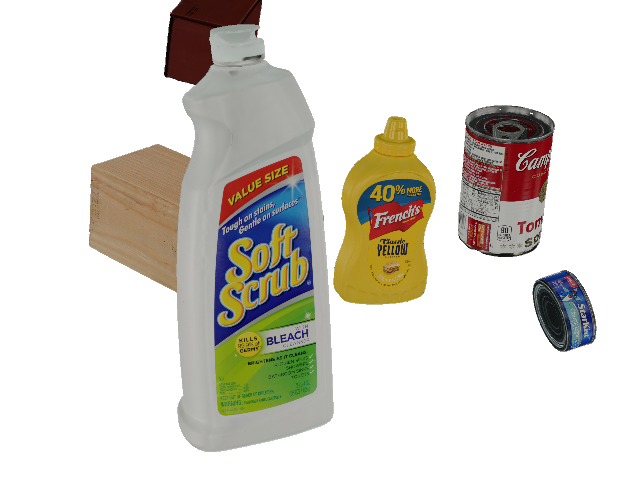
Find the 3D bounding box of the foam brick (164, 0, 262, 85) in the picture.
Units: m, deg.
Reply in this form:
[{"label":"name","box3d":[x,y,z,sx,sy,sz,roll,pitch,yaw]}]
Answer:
[{"label":"foam brick","box3d":[-0.081,-0.156,0.808,0.053,0.051,0.078,14,34,5]}]

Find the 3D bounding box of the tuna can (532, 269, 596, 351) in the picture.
[{"label":"tuna can","box3d":[0.266,0.078,1.169,0.033,0.086,0.086,-18,3,-9]}]

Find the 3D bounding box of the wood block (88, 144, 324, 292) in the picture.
[{"label":"wood block","box3d":[-0.109,-0.007,0.980,0.206,0.090,0.090,24,31,30]}]

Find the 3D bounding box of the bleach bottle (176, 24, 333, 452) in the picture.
[{"label":"bleach bottle","box3d":[-0.048,-0.002,0.648,0.102,0.251,0.068,-10,20,-16]}]

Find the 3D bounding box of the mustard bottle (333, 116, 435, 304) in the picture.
[{"label":"mustard bottle","box3d":[0.068,-0.032,1.086,0.096,0.192,0.058,-2,22,-16]}]

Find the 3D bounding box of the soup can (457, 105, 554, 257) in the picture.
[{"label":"soup can","box3d":[0.144,-0.046,0.840,0.068,0.102,0.068,0,29,0]}]
